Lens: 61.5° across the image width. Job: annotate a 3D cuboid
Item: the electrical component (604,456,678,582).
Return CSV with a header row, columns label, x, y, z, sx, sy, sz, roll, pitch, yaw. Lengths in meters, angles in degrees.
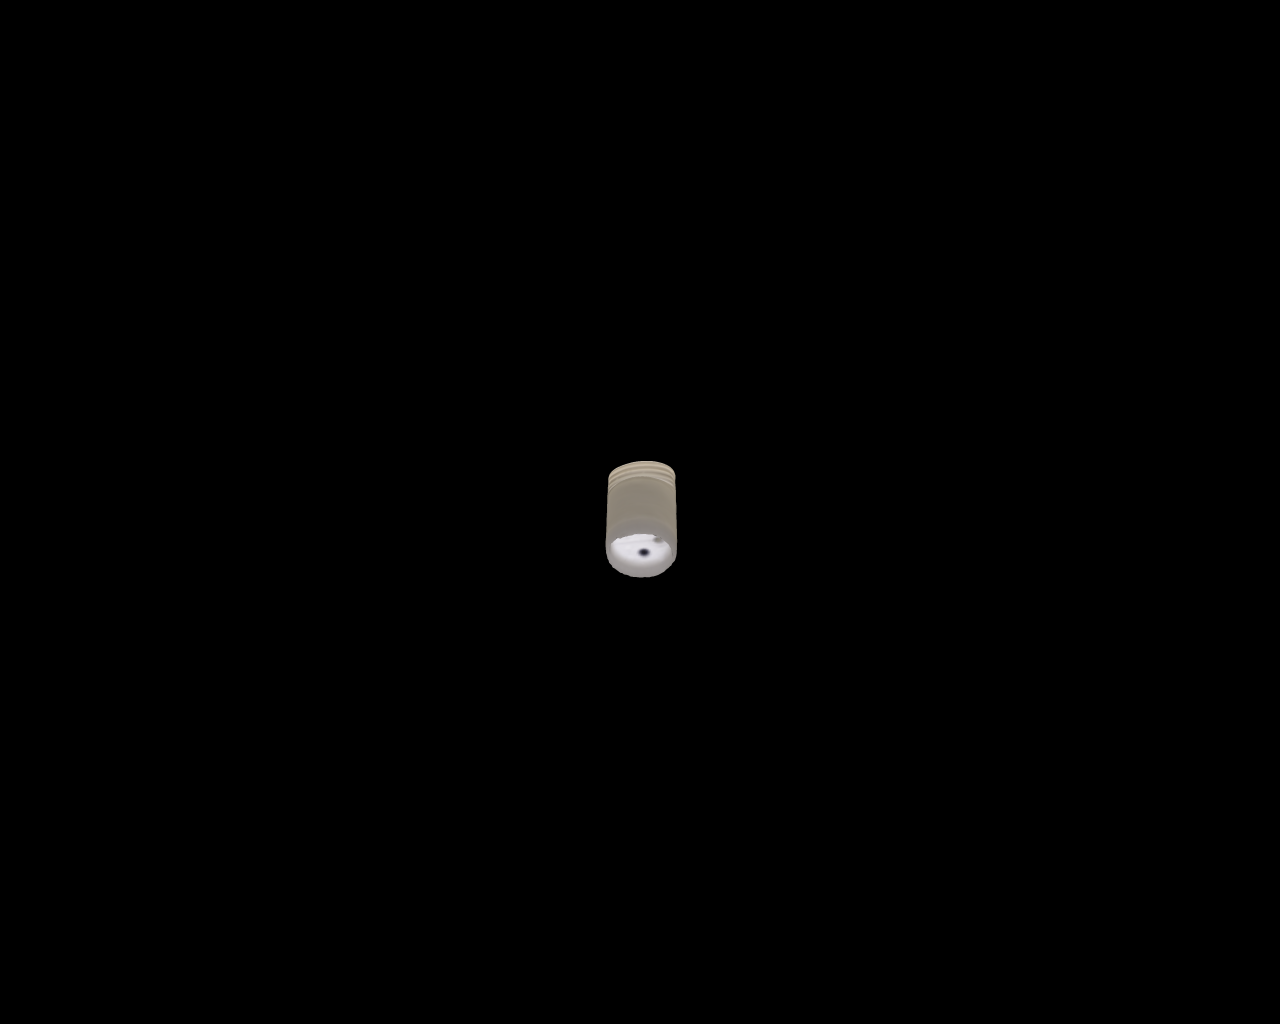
label,x,y,z,sx,sy,sz,roll,pitch,yaw
electrical component,0.001,-0.003,0.650,0.043,0.081,0.043,0,-43,0
